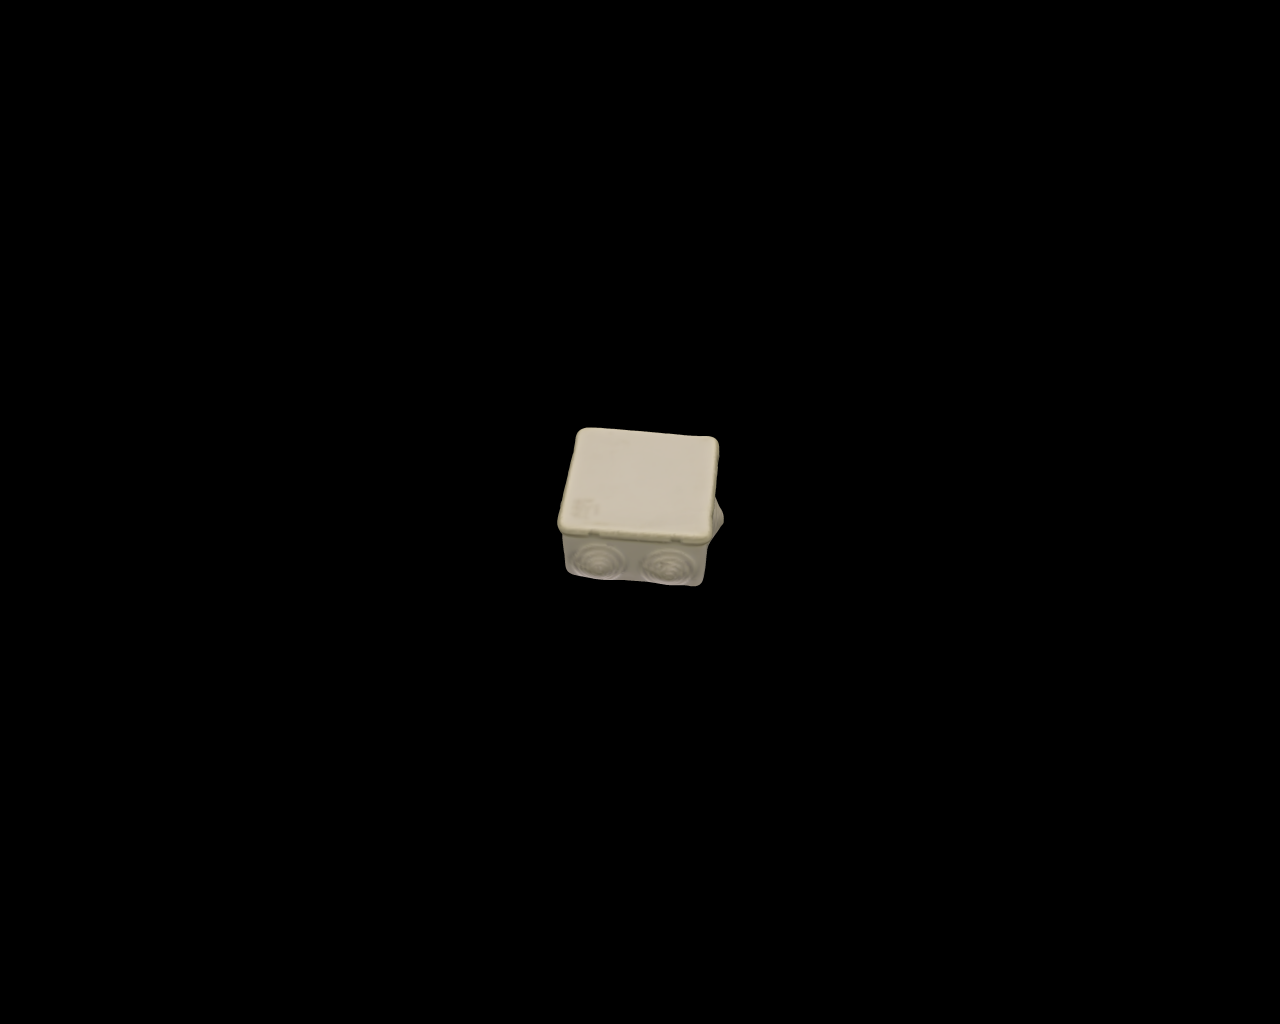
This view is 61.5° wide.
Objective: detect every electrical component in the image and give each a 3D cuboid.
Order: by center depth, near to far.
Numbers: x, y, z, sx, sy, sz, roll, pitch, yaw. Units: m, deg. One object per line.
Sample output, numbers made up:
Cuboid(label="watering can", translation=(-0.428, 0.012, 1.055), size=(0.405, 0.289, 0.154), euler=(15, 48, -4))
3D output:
Cuboid(label="electrical component", translation=(0.001, -0.003, 0.650), size=(0.100, 0.100, 0.048), euler=(4, -43, 4))
